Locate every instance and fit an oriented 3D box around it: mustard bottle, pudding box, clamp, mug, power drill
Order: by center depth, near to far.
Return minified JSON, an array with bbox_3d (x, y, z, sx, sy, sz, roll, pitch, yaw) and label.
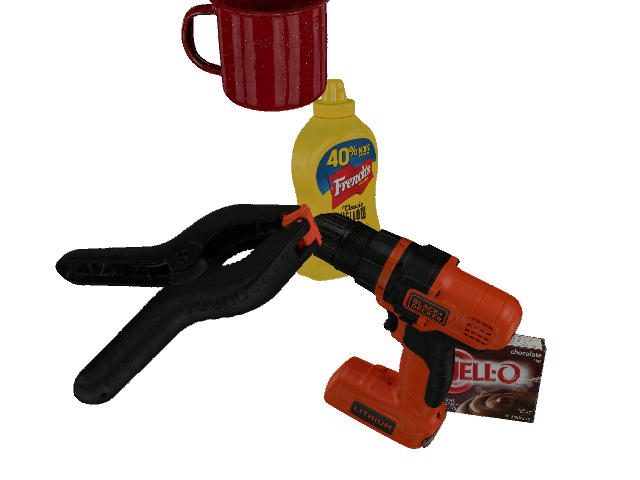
[{"bbox_3d":[-0.081,0.031,0.638,0.171,0.120,0.039,-19,-39,9],"label":"clamp"},{"bbox_3d":[-0.048,-0.150,0.808,0.117,0.081,0.093,2,33,5],"label":"mug"},{"bbox_3d":[0.057,0.077,0.884,0.184,0.188,0.057,28,46,14],"label":"power drill"},{"bbox_3d":[0.016,-0.062,1.049,0.096,0.192,0.058,-16,22,-37],"label":"mustard bottle"},{"bbox_3d":[0.182,0.144,1.158,0.113,0.090,0.039,6,23,4],"label":"pudding box"}]
